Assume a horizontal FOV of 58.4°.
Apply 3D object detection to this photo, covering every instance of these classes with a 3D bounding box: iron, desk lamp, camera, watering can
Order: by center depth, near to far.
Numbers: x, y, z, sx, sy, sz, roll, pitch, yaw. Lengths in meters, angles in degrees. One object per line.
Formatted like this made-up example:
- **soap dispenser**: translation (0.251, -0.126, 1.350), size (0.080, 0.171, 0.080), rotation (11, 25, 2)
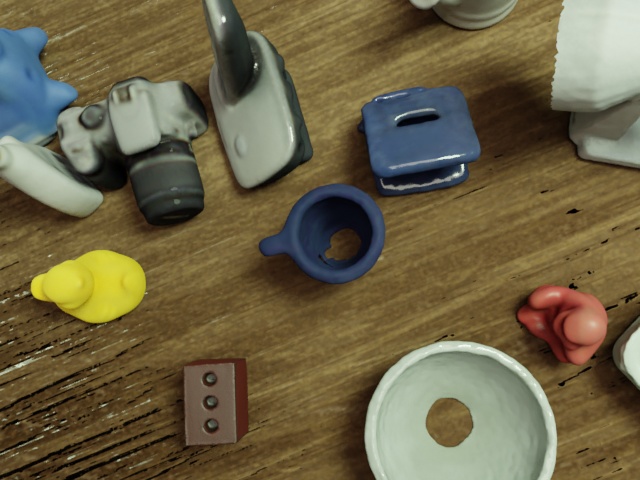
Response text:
- **desk lamp**: translation (0.282, -0.144, 0.487), size (0.203, 0.213, 0.118), rotation (11, 84, 8)
- **watering can**: translation (0.152, -0.280, 0.527), size (0.101, 0.194, 0.173), rotation (22, 86, 9)
- **camera**: translation (-0.183, -0.083, 0.585), size (0.143, 0.101, 0.137), rotation (-18, 81, 4)
- **iron**: translation (-0.398, -0.134, 0.593), size (0.258, 0.141, 0.118), rotation (-31, 81, 1)

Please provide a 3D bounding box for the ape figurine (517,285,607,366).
- **ape figurine**: translation (0.231, 0.077, 0.526), size (0.076, 0.092, 0.078), rotation (-9, 82, 5)

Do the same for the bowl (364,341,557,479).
- **bowl**: translation (0.126, 0.176, 0.533), size (0.167, 0.075, 0.167), rotation (-1, 83, 6)

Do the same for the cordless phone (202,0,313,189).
- **cordless phone**: translation (-0.071, -0.137, 0.537), size (0.094, 0.185, 0.147), rotation (-21, 81, 3)

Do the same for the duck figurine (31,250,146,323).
- **duck figurine**: translation (-0.238, 0.046, 0.582), size (0.104, 0.086, 0.077), rotation (-5, 82, 6)

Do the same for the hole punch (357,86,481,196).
- **hole punch**: translation (0.094, -0.103, 0.563), size (0.108, 0.091, 0.101), rotation (-10, 82, 5)

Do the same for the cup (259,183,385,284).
- **cup**: translation (0.005, 0.002, 0.557), size (0.117, 0.095, 0.092), rotation (-12, 82, 5)

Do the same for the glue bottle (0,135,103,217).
- **glue bottle**: translation (-0.282, -0.069, 0.557), size (0.037, 0.173, 0.078), rotation (-45, 80, -1)
